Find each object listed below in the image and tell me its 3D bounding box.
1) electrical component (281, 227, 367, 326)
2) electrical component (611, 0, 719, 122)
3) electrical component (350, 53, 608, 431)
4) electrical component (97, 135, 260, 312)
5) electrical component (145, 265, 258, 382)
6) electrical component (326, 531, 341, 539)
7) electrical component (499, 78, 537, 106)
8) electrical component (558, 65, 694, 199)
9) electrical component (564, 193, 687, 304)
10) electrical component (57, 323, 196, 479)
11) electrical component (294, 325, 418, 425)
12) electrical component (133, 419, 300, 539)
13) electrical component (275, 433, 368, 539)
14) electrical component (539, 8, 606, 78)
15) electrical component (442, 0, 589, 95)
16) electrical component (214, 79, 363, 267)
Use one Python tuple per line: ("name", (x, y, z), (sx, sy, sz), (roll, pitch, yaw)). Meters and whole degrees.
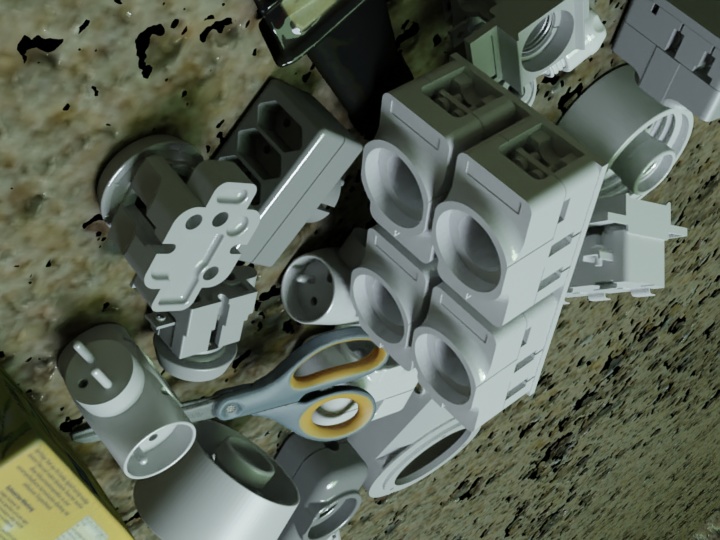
("electrical component", (0.000, 0.000, 0.682), (0.077, 0.043, 0.079), (6, 125, -54))
("electrical component", (0.257, -0.161, 0.734), (0.150, 0.089, 0.061), (-22, 145, -32))
("electrical component", (0.054, -0.006, 0.588), (0.060, 0.105, 0.186), (-30, 147, -28))
("electrical component", (-0.090, -0.028, 0.518), (0.058, 0.057, 0.078), (-1, 131, -50))
("electrical component", (-0.091, 0.029, 0.608), (0.066, 0.048, 0.055), (-16, 134, -40))
("electrical component", (-0.039, 0.229, 0.945), (0.040, 0.040, 0.078), (-33, 150, -17))
("electrical component", (0.081, -0.104, 0.617), (0.043, 0.043, 0.062), (-44, -165, 3))
("electrical component", (0.194, -0.088, 0.784), (0.108, 0.060, 0.108), (-30, 149, -20))
("electrical component", (0.157, -0.012, 0.763), (0.079, 0.063, 0.121), (8, 170, -34))
("electrical component", (-0.130, 0.062, 0.569), (0.044, 0.077, 0.079), (-37, 151, -10))
("electrical component", (-0.001, 0.071, 0.764), (0.095, 0.053, 0.059), (-13, 140, -42))
("electrical component", (-0.092, 0.146, 0.712), (0.064, 0.099, 0.099), (-53, 150, 6))
("electrical component", (-0.038, 0.176, 0.854), (0.054, 0.059, 0.095), (-6, 135, -47))
("electrical component", (0.118, -0.134, 0.657), (0.061, 0.035, 0.035), (-39, 151, -1))
("electrical component", (0.082, -0.137, 0.578), (0.081, 0.063, 0.042), (-36, 149, -11))
("electrical component", (-0.036, -0.046, 0.571), (0.083, 0.047, 0.076), (-51, 150, 15))
